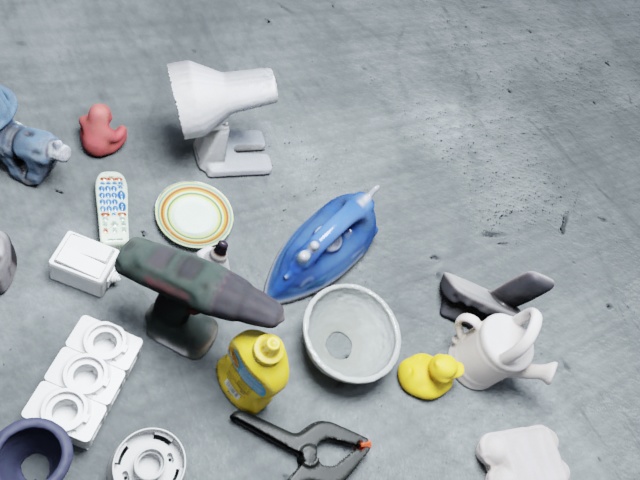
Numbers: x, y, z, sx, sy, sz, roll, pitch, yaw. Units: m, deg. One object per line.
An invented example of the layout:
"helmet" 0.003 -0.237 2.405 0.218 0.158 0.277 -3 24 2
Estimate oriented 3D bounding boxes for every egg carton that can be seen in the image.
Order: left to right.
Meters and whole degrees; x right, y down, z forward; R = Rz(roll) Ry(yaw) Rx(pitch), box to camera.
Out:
"egg carton" 0.327 0.360 0.923 0.151 0.069 0.107 -1 62 -23

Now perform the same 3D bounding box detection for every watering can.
"watering can" 0.309 0.176 0.949 0.173 0.194 0.101 18 56 -11

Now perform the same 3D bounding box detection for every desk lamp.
"desk lamp" -0.164 -0.209 0.974 0.204 0.213 0.118 -6 63 -25

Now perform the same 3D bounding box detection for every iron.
"iron" 0.009 0.003 0.962 0.118 0.141 0.259 42 55 6

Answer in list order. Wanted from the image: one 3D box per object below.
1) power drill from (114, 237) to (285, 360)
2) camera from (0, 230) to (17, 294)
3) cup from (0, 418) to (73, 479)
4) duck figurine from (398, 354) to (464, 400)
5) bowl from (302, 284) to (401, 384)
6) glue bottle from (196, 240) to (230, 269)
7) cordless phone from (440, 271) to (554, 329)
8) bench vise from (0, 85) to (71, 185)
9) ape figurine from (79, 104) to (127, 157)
"power drill" -0.174 0.089 0.796 0.230 0.208 0.076 28 55 -4
"camera" -0.492 -0.012 0.794 0.143 0.100 0.137 16 56 -12
"cup" -0.342 0.281 0.684 0.092 0.095 0.117 -5 63 -24
"duck figurine" 0.187 0.216 0.942 0.105 0.086 0.077 7 59 -18
"bowl" 0.042 0.159 0.924 0.168 0.074 0.167 10 58 -16
"glue bottle" -0.160 0.044 0.850 0.078 0.173 0.037 44 55 8
"cordless phone" 0.306 0.083 1.008 0.148 0.185 0.094 21 55 -9
"bench vise" -0.468 -0.193 0.837 0.208 0.219 0.121 9 58 -17
"ape figurine" -0.365 -0.190 0.956 0.078 0.092 0.076 30 54 -2
